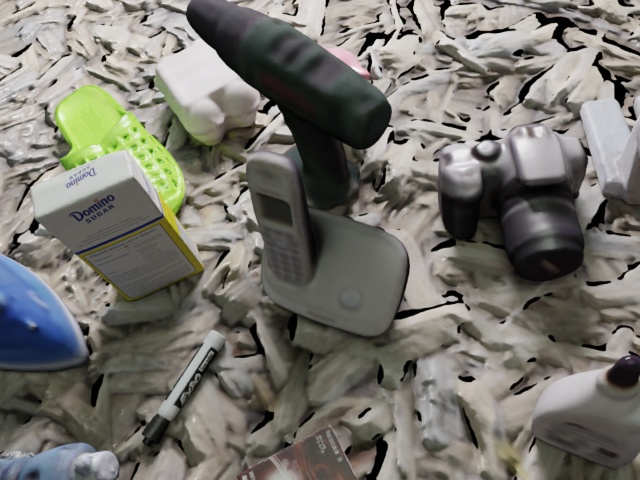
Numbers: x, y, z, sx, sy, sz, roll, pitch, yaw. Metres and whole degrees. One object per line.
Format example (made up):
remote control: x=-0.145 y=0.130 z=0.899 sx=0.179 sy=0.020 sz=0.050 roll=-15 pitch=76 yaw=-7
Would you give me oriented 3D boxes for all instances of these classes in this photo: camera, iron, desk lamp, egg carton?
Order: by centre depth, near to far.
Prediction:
desk lamp: x=0.319 y=-0.121 z=0.514 sx=0.117 sy=0.214 sz=0.203 roll=-5 pitch=57 yaw=8
camera: x=0.191 y=-0.035 z=0.553 sx=0.143 sy=0.101 sz=0.137 roll=-6 pitch=57 yaw=8
iron: x=-0.364 y=0.050 z=0.584 sx=0.257 sy=0.142 sz=0.119 roll=18 pitch=63 yaw=21
egg carton: x=-0.145 y=-0.194 z=0.739 sx=0.107 sy=0.069 sz=0.150 roll=-32 pitch=58 yaw=-10

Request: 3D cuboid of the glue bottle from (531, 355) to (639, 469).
glue bottle: x=0.202 y=0.118 z=0.410 sx=0.078 sy=0.173 sz=0.037 roll=19 pitch=64 yaw=22

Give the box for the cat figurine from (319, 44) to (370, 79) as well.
cat figurine: x=0.006 y=-0.197 z=0.682 sx=0.067 sy=0.118 sz=0.127 roll=-33 pitch=58 yaw=-10

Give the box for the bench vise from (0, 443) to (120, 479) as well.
bench vise: x=-0.273 y=0.177 z=0.438 sx=0.207 sy=0.220 sz=0.121 roll=-27 pitch=57 yaw=-6

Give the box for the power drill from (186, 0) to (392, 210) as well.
power drill: x=-0.027 y=-0.132 z=0.592 sx=0.229 sy=0.209 sz=0.076 roll=30 pitch=68 yaw=26

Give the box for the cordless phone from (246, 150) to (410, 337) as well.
cordless phone: x=0.005 y=0.002 z=0.515 sx=0.147 sy=0.185 sz=0.094 roll=15 pitch=62 yaw=20
